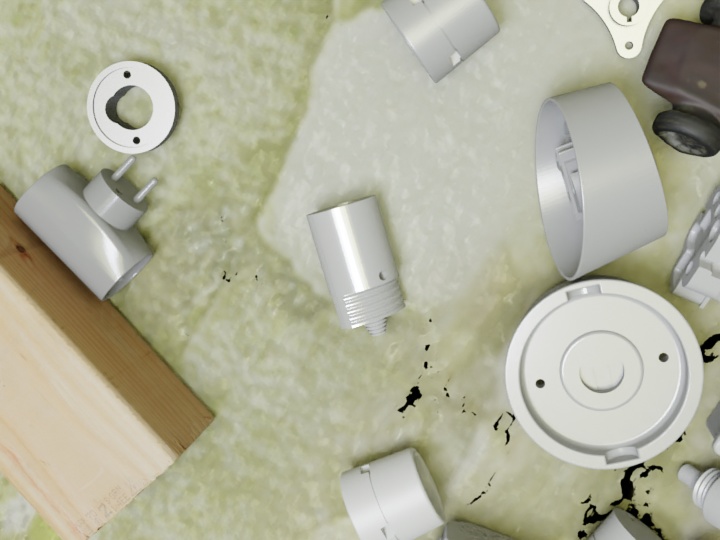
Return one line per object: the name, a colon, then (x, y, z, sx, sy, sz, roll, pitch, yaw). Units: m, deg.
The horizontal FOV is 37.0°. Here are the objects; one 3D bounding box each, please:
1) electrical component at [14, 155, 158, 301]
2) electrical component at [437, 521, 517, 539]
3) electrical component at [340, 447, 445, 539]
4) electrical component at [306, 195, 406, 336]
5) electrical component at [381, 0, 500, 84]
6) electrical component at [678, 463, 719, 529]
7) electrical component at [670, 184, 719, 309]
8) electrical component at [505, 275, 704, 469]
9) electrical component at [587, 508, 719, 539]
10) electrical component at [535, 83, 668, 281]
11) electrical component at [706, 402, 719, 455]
electrical component: (-0.157, -0.035, 0.659, 0.079, 0.044, 0.077, -44, 91, 12)
electrical component: (0.075, 0.190, 0.643, 0.080, 0.080, 0.051, 20, 95, 5)
electrical component: (0.021, 0.140, 0.656, 0.047, 0.055, 0.055, -25, 94, 8)
electrical component: (0.000, 0.000, 0.642, 0.043, 0.043, 0.081, -15, 96, 10)
electrical component: (0.046, -0.142, 0.610, 0.047, 0.055, 0.055, -35, 92, 8)
electrical component: (0.212, 0.132, 0.627, 0.035, 0.061, 0.035, -13, 117, -28)
electrical component: (0.218, -0.009, 0.601, 0.057, 0.058, 0.078, 22, 130, 1)
electrical component: (0.138, 0.054, 0.622, 0.108, 0.060, 0.108, 1, 99, 8)
electrical component: (0.205, 0.187, 0.637, 0.138, 0.052, 0.073, 38, 101, 1)
electrical component: (0.127, -0.051, 0.591, 0.064, 0.099, 0.099, -20, 95, 4)
electrical component: (0.259, 0.083, 0.615, 0.100, 0.048, 0.099, 31, 102, 3)
